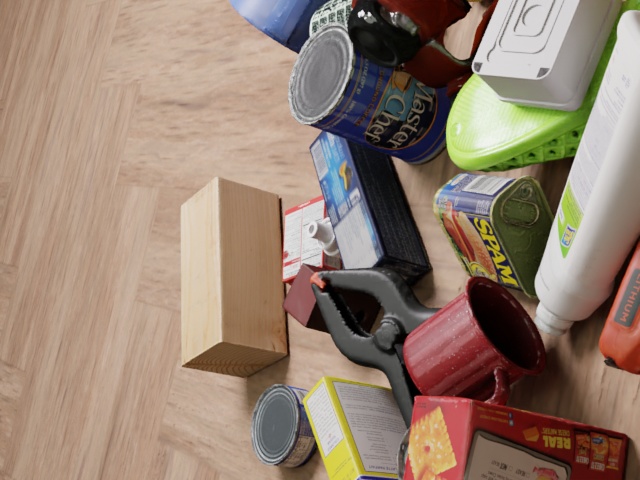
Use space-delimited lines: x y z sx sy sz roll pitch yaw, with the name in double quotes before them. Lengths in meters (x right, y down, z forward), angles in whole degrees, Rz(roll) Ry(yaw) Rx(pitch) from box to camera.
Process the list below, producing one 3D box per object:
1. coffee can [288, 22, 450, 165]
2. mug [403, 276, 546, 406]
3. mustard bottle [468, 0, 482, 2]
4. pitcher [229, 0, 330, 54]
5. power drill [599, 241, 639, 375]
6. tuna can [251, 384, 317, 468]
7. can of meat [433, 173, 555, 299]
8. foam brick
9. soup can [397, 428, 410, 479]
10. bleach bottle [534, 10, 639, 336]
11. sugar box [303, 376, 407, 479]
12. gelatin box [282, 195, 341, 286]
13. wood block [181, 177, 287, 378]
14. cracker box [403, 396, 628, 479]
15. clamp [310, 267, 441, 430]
"coffee can" 0.054 -0.142 1.051 0.103 0.140 0.103 -27 56 47
"mug" 0.123 0.098 0.861 0.082 0.093 0.117 -41 35 30
"mustard bottle" 0.165 -0.280 1.026 0.192 0.058 0.096 -1 73 55
"pitcher" 0.012 -0.330 1.198 0.149 0.144 0.243 48 114 34
"power drill" 0.288 0.055 0.715 0.188 0.057 0.184 31 101 55
"tuna can" -0.036 0.198 1.133 0.086 0.033 0.086 -26 56 47
"can of meat" 0.151 -0.007 0.899 0.057 0.102 0.084 -39 25 -20
"foam brick" 0.013 0.063 1.081 0.051 0.078 0.053 39 108 55
"soup can" 0.122 0.183 0.857 0.069 0.102 0.068 -26 56 47
"bleach bottle" 0.218 -0.037 0.807 0.102 0.068 0.251 -81 6 -58
"sugar box" 0.053 0.207 0.953 0.048 0.093 0.176 -51 40 31
"gelatin box" -0.008 0.002 1.178 0.073 0.030 0.089 -22 60 48
"wood block" -0.103 0.044 1.240 0.090 0.090 0.206 -34 51 44
"cracker box" 0.133 0.231 0.768 0.072 0.164 0.213 -7 71 56
"clamp" 0.078 0.081 0.970 0.210 0.036 0.165 43 110 28
